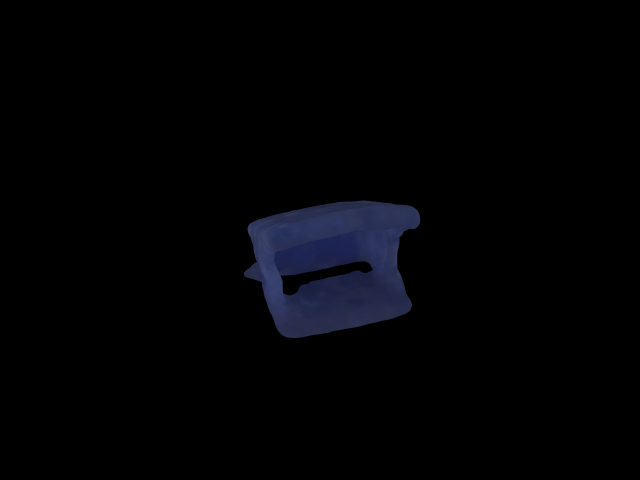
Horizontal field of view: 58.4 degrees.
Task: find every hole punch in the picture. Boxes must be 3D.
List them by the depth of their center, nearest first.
[{"bbox_3d":[0.004,0.001,0.400,0.109,0.091,0.101,-10,34,-15],"label":"hole punch"}]
